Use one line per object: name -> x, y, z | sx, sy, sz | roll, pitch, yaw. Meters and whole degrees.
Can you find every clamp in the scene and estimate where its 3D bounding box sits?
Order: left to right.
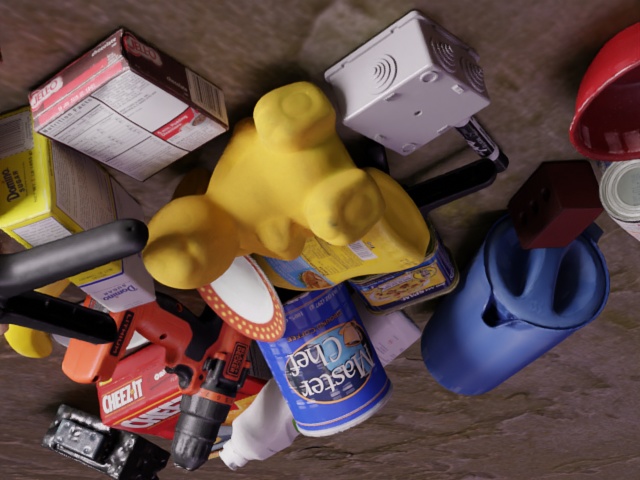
clamp -> -0.229, 0.040, 0.751 | 0.209, 0.036, 0.165 | -5, 151, -14
clamp -> 0.060, -0.037, 0.943 | 0.120, 0.039, 0.172 | 20, 142, -25

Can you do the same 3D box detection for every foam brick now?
foam brick -> 0.224, -0.032, 1.012 | 0.051, 0.053, 0.078 | -2, 150, -22

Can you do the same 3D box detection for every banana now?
banana -> -0.259, 0.066, 0.986 | 0.069, 0.037, 0.198 | 4, 148, -29

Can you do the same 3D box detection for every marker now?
marker -> 0.134, -0.086, 0.905 | 0.020, 0.020, 0.121 | -24, 151, 19

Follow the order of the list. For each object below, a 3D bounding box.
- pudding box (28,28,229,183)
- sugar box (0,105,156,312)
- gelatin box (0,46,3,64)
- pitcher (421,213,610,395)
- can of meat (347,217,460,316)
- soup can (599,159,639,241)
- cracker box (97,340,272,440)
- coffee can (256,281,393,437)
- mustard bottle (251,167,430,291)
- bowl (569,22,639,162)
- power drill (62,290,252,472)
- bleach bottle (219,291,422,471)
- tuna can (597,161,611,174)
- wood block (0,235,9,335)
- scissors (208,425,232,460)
pudding box -> -0.132, -0.091, 0.748 | 0.090, 0.039, 0.113 | -27, 148, 24
sugar box -> -0.182, -0.018, 0.802 | 0.048, 0.093, 0.176 | -17, 152, 7
gelatin box -> -0.253, -0.113, 0.656 | 0.073, 0.030, 0.089 | -32, 148, 31
pitcher -> 0.201, 0.072, 1.137 | 0.149, 0.145, 0.243 | 6, 152, -12
can of meat -> 0.077, 0.024, 1.046 | 0.102, 0.057, 0.084 | -20, 150, 11
soup can -> 0.298, -0.033, 0.952 | 0.069, 0.068, 0.102 | -28, 149, 25
cracker box -> -0.120, 0.172, 1.215 | 0.164, 0.072, 0.213 | -29, 149, 26
coffee can -> -0.003, 0.103, 1.032 | 0.103, 0.140, 0.103 | -23, -166, 6
mustard bottle -> -0.006, 0.001, 0.930 | 0.192, 0.058, 0.096 | -17, 130, 39
bowl -> 0.268, -0.129, 0.846 | 0.162, 0.055, 0.162 | -11, 153, -6
power drill -> -0.149, 0.118, 1.012 | 0.057, 0.184, 0.187 | 9, 168, 43
bleach bottle -> -0.010, 0.153, 1.140 | 0.251, 0.068, 0.102 | -42, 149, 3
tuna can -> 0.305, -0.073, 0.993 | 0.086, 0.034, 0.086 | -11, 153, -6
wood block -> -0.283, -0.008, 0.777 | 0.090, 0.090, 0.206 | -6, 152, -14
scissors -> -0.082, 0.211, 1.208 | 0.202, 0.016, 0.096 | -28, 148, 26
